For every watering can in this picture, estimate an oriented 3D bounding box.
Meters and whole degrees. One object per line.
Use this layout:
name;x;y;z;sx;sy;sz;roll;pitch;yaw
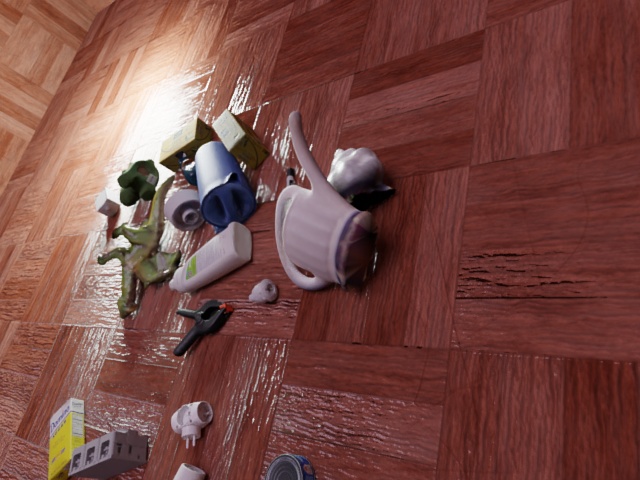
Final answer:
watering can;0.003;-0.048;0.951;0.226;0.105;0.341;23;120;34

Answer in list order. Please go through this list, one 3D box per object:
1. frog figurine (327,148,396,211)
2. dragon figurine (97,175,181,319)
frog figurine;0.060;-0.136;1.036;0.135;0.122;0.163;-49;51;36
dragon figurine;-0.463;0.026;1.431;0.245;0.121;0.411;30;87;31
